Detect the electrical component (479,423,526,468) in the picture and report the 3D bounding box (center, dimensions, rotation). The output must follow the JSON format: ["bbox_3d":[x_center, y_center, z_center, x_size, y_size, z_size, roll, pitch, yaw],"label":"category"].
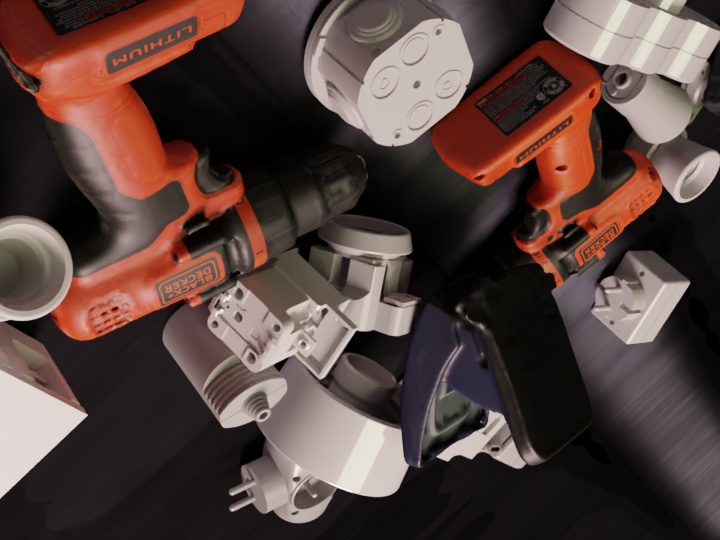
[{"bbox_3d":[0.127,0.117,0.889,0.096,0.061,0.061,-48,144,7],"label":"electrical component"}]

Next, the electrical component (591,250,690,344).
[{"bbox_3d":[0.223,0.023,0.898,0.077,0.047,0.065,-2,127,-42],"label":"electrical component"}]

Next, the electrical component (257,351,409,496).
[{"bbox_3d":[-0.007,0.089,0.699,0.108,0.108,0.060,13,111,-49],"label":"electrical component"}]

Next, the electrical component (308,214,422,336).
[{"bbox_3d":[0.000,0.000,0.645,0.058,0.078,0.057,-10,114,-57],"label":"electrical component"}]

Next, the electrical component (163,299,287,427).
[{"bbox_3d":[-0.076,0.057,0.619,0.043,0.081,0.043,-26,141,-23],"label":"electrical component"}]

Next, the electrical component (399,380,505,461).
[{"bbox_3d":[0.067,0.109,0.833,0.055,0.050,0.089,-49,144,7],"label":"electrical component"}]

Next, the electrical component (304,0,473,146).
[{"bbox_3d":[0.015,-0.109,0.563,0.080,0.051,0.080,-25,141,-23],"label":"electrical component"}]

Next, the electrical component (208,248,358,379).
[{"bbox_3d":[-0.047,0.024,0.604,0.064,0.081,0.042,-25,152,-54],"label":"electrical component"}]

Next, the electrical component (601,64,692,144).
[{"bbox_3d":[0.193,-0.118,0.733,0.065,0.044,0.044,23,109,-47],"label":"electrical component"}]

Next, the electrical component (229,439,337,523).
[{"bbox_3d":[-0.057,0.146,0.758,0.079,0.044,0.077,-22,139,-27],"label":"electrical component"}]

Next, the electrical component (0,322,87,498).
[{"bbox_3d":[-0.216,0.053,0.498,0.089,0.061,0.150,-44,144,0],"label":"electrical component"}]

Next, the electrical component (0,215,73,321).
[{"bbox_3d":[-0.159,0.001,0.475,0.045,0.055,0.045,3,84,-37],"label":"electrical component"}]

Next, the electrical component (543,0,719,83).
[{"bbox_3d":[0.179,-0.165,0.661,0.138,0.052,0.073,0,126,-43],"label":"electrical component"}]

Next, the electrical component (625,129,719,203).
[{"bbox_3d":[0.228,-0.082,0.789,0.045,0.055,0.045,-25,141,-23],"label":"electrical component"}]
